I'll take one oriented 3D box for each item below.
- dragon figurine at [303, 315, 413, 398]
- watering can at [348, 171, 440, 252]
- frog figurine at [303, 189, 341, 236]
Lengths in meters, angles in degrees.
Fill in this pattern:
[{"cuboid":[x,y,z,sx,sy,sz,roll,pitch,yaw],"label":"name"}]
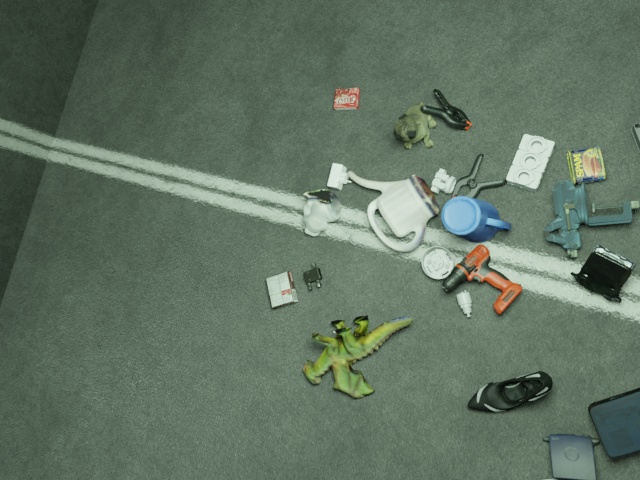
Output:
[{"cuboid":[0.116,0.381,1.651,0.408,0.123,0.242,-10,94,24],"label":"dragon figurine"},{"cuboid":[0.243,-0.133,1.670,0.223,0.103,0.352,-33,69,14],"label":"watering can"},{"cuboid":[0.005,-0.090,1.786,0.137,0.125,0.156,11,122,17],"label":"frog figurine"}]
